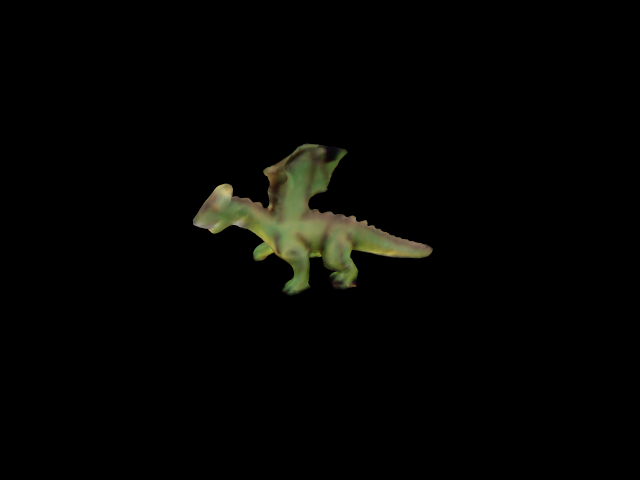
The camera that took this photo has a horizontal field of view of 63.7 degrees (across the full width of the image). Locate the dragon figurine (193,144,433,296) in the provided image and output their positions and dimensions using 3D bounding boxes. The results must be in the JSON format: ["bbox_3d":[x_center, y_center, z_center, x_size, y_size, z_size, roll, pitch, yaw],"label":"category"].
[{"bbox_3d":[0.003,-0.043,0.850,0.411,0.237,0.125,-8,37,-11],"label":"dragon figurine"}]
